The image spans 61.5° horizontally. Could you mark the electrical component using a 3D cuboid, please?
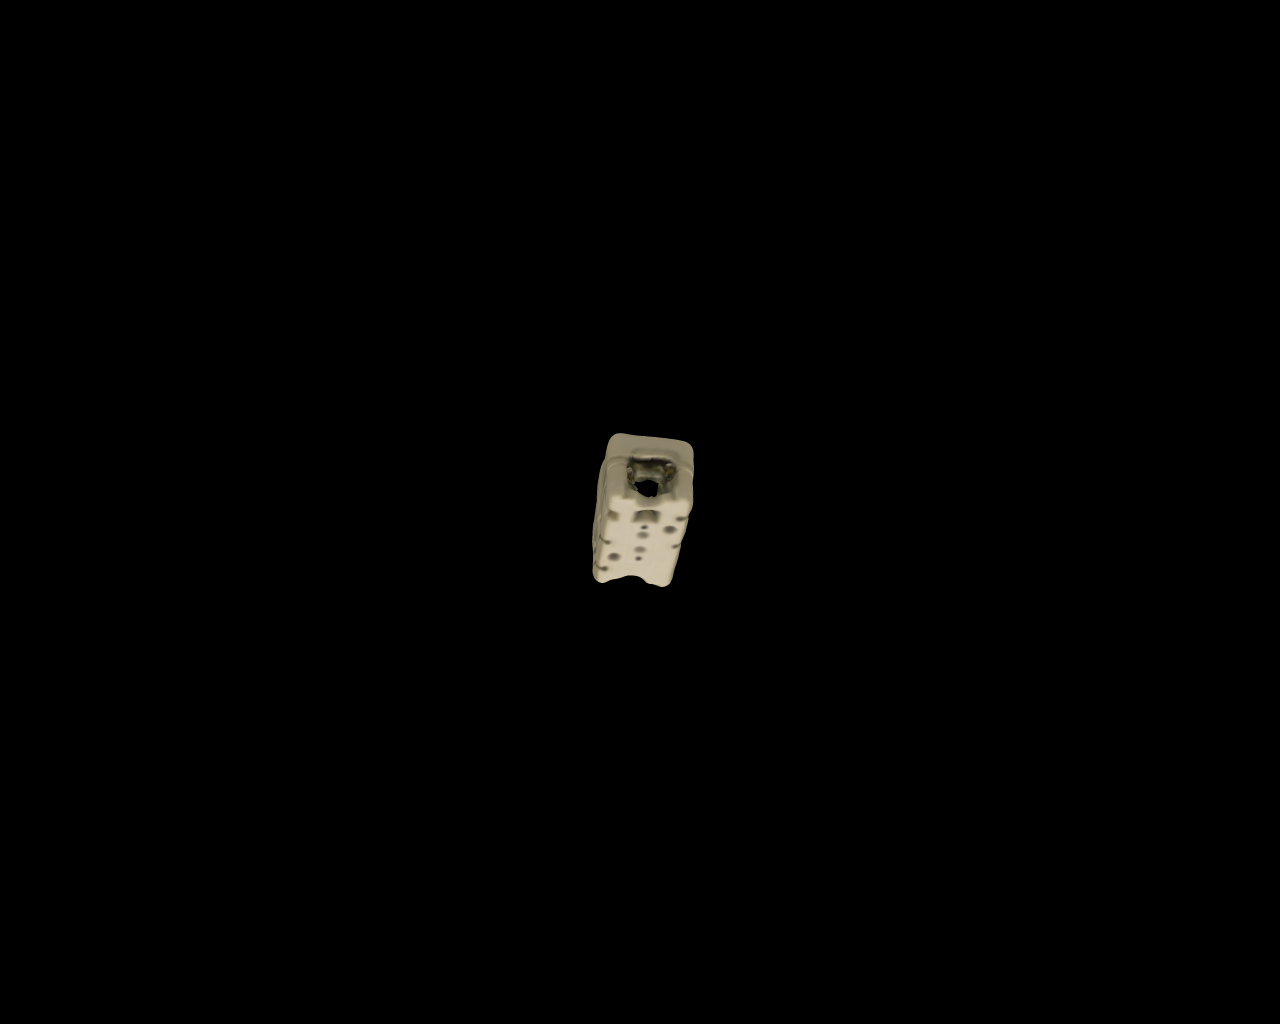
[{"bbox_3d":[0.001,-0.003,0.650,0.050,0.056,0.089,5,-40,-6],"label":"electrical component"}]
